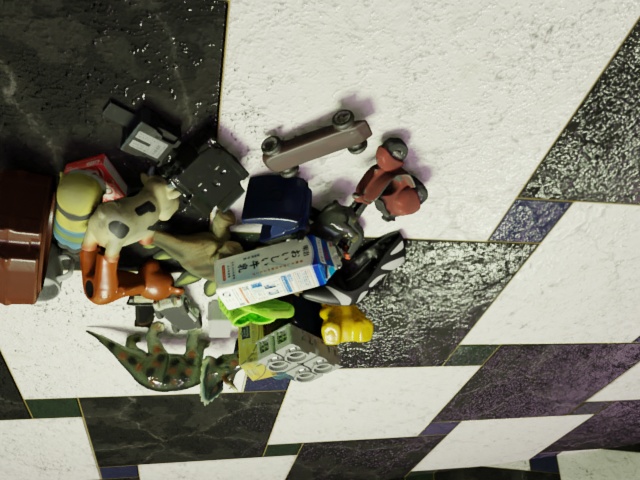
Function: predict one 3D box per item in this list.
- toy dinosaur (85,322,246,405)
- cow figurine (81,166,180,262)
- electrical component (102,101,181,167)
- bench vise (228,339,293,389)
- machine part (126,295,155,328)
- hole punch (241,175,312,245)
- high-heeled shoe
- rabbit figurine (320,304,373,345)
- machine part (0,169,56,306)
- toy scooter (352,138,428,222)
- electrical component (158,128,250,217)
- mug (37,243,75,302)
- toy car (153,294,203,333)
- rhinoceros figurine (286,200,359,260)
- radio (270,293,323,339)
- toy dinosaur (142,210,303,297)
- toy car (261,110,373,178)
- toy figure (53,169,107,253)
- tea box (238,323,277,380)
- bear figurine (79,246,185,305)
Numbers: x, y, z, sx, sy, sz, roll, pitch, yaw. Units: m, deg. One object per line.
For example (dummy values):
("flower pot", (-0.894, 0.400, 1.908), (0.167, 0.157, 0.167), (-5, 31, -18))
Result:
("toy dinosaur", (-0.385, 0.319, 1.362), (0.405, 0.192, 0.131), (3, 137, -17))
("cow figurine", (-0.321, -0.053, 0.948), (0.086, 0.195, 0.127), (29, 117, 12))
("electrical component", (-0.296, -0.180, 0.885), (0.075, 0.048, 0.119), (-36, 135, 28))
("bench vise", (-0.122, 0.345, 1.504), (0.224, 0.129, 0.240), (-33, 129, 25))
("machine part", (-0.419, 0.160, 1.284), (0.084, 0.039, 0.138), (-4, 140, -20))
("hole punch", (-0.080, -0.065, 1.010), (0.116, 0.142, 0.092), (-15, 138, 25))
("high-heeled shoe", (0.081, 0.059, 1.188), (0.249, 0.086, 0.145), (-9, 125, -29))
("rabbit figurine", (0.056, 0.154, 1.297), (0.122, 0.173, 0.162), (-7, -175, -2))
("machine part", (-0.516, -0.004, 0.932), (0.087, 0.201, 0.201), (7, 138, -22))
("toy scooter", (0.128, -0.095, 1.027), (0.135, 0.075, 0.183), (-44, 134, -9))
("electrical component", (-0.195, -0.112, 0.948), (0.115, 0.058, 0.134), (-45, 134, 1))
("mug", (-0.545, 0.053, 1.072), (0.110, 0.107, 0.080), (-19, 140, 6))
("toy car", (-0.336, 0.174, 1.283), (0.074, 0.056, 0.201), (-11, 154, 0))
("rhinoceros figurine", (-0.002, -0.003, 1.087), (0.112, 0.073, 0.190), (22, 136, -26))
("radio", (-0.042, 0.207, 1.341), (0.073, 0.131, 0.229), (-21, 140, 15))
("toy dinosaur", (-0.228, 0.035, 1.119), (0.471, 0.105, 0.198), (29, 130, -33))
("toy car", (-0.008, -0.171, 0.949), (0.202, 0.053, 0.089), (-18, 144, 17))
("toy figure", (-0.423, -0.043, 0.941), (0.082, 0.089, 0.180), (8, 136, -29))
("tea box", (-0.158, 0.249, 1.338), (0.068, 0.170, 0.098), (-15, 139, 5))
("bear figurine", (-0.393, 0.072, 1.138), (0.196, 0.120, 0.131), (-7, 104, -44))
